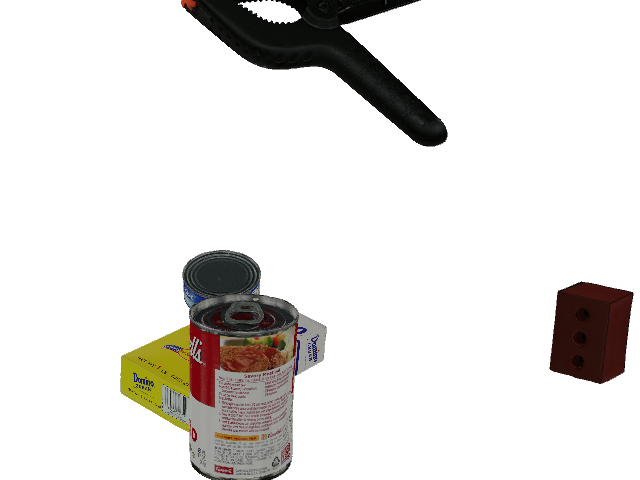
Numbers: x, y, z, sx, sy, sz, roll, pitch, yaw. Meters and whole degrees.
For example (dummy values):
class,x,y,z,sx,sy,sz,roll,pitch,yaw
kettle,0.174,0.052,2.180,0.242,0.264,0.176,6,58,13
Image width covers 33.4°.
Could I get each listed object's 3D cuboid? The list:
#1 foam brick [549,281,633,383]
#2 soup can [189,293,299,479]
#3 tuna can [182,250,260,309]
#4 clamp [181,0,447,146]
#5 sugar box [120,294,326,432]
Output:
class,x,y,z,sx,sy,sz,roll,pitch,yaw
foam brick,0.244,0.082,0.960,0.053,0.078,0.051,12,17,37
soup can,-0.049,0.092,0.670,0.068,0.102,0.068,2,17,-1
tuna can,-0.109,0.049,1.176,0.086,0.034,0.086,2,36,-2
clamp,0.004,-0.147,0.760,0.210,0.164,0.036,6,-30,-7
sugar box,-0.084,0.106,0.964,0.093,0.048,0.175,22,32,32
